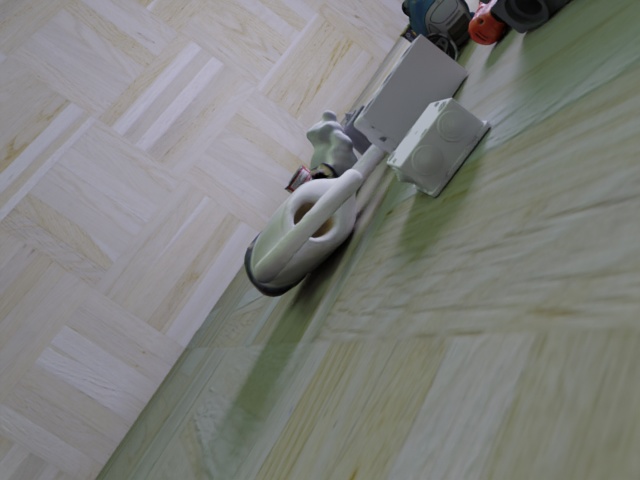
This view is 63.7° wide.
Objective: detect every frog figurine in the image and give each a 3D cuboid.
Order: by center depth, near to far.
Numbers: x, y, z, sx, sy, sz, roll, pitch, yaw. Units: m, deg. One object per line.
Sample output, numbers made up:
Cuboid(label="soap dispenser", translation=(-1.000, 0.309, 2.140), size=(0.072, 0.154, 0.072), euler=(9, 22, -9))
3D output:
Cuboid(label="frog figurine", translation=(0.026, -0.159, 0.980), size=(0.134, 0.123, 0.163), euler=(104, 180, -59))

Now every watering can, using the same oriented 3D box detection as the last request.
Cuboid(label="watering can", translation=(0.002, -0.040, 0.787), size=(0.354, 0.104, 0.220), euler=(-48, 2, -42))
